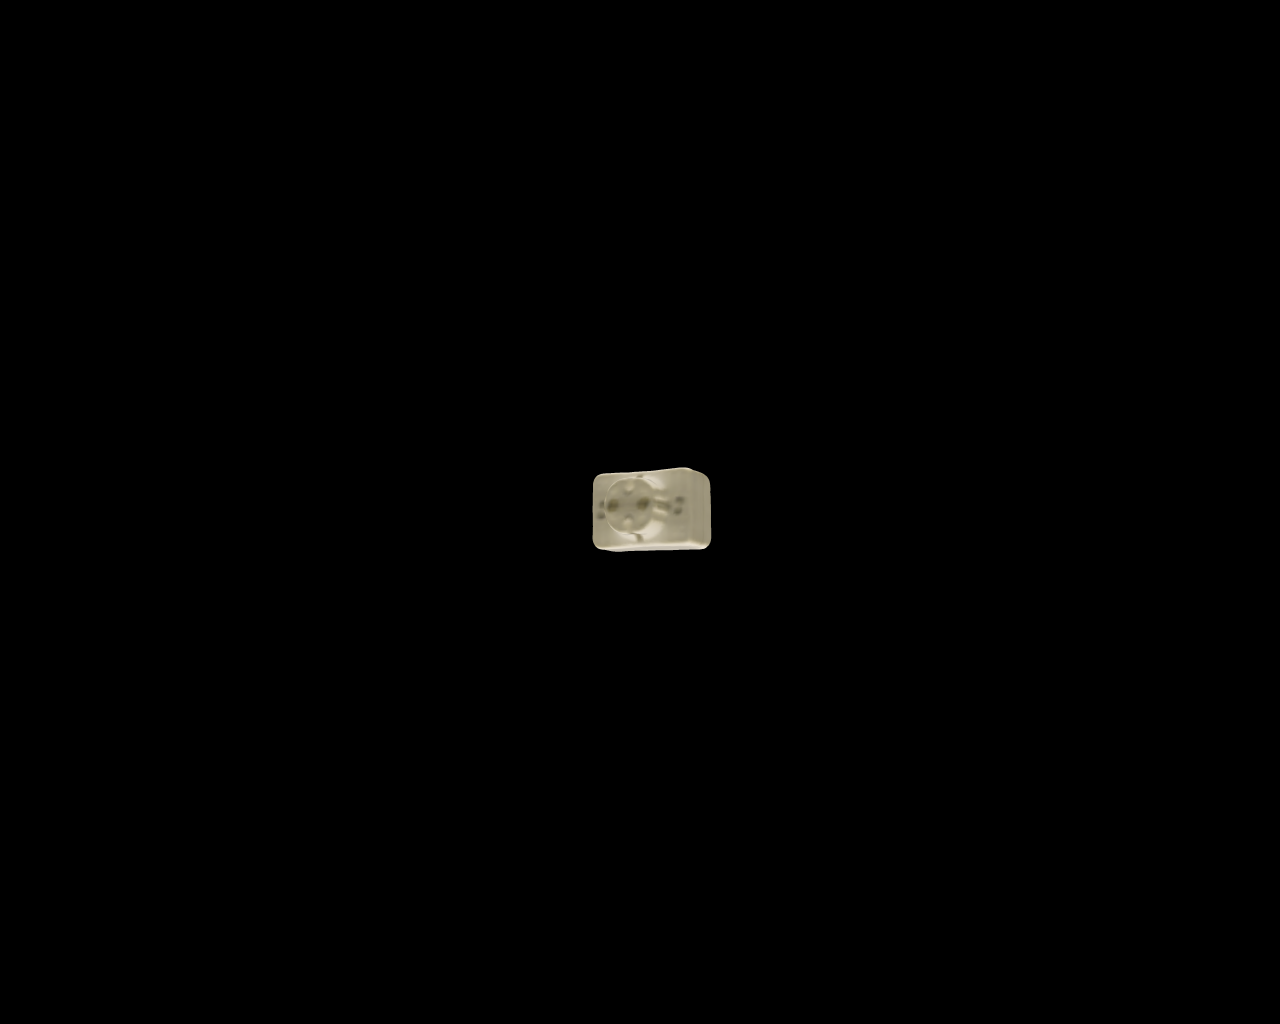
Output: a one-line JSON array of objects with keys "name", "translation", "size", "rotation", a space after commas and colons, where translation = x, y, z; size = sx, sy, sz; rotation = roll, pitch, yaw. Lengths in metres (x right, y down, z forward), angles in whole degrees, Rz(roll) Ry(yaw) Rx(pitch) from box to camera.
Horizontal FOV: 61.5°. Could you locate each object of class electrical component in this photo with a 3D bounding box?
[{"name": "electrical component", "translation": [0.001, -0.003, 0.650], "size": [0.066, 0.047, 0.077], "rotation": [-3, -7, 22]}]
